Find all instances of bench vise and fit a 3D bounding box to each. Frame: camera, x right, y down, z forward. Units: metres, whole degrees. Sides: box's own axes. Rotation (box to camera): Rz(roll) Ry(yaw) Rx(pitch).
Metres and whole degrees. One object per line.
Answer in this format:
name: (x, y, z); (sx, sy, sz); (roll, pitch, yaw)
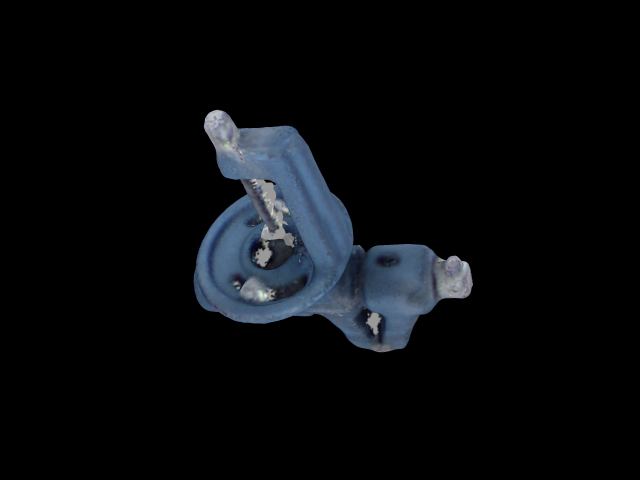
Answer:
bench vise: (0.002, -0.008, 0.407); (0.207, 0.220, 0.121); (-7, 56, -4)
